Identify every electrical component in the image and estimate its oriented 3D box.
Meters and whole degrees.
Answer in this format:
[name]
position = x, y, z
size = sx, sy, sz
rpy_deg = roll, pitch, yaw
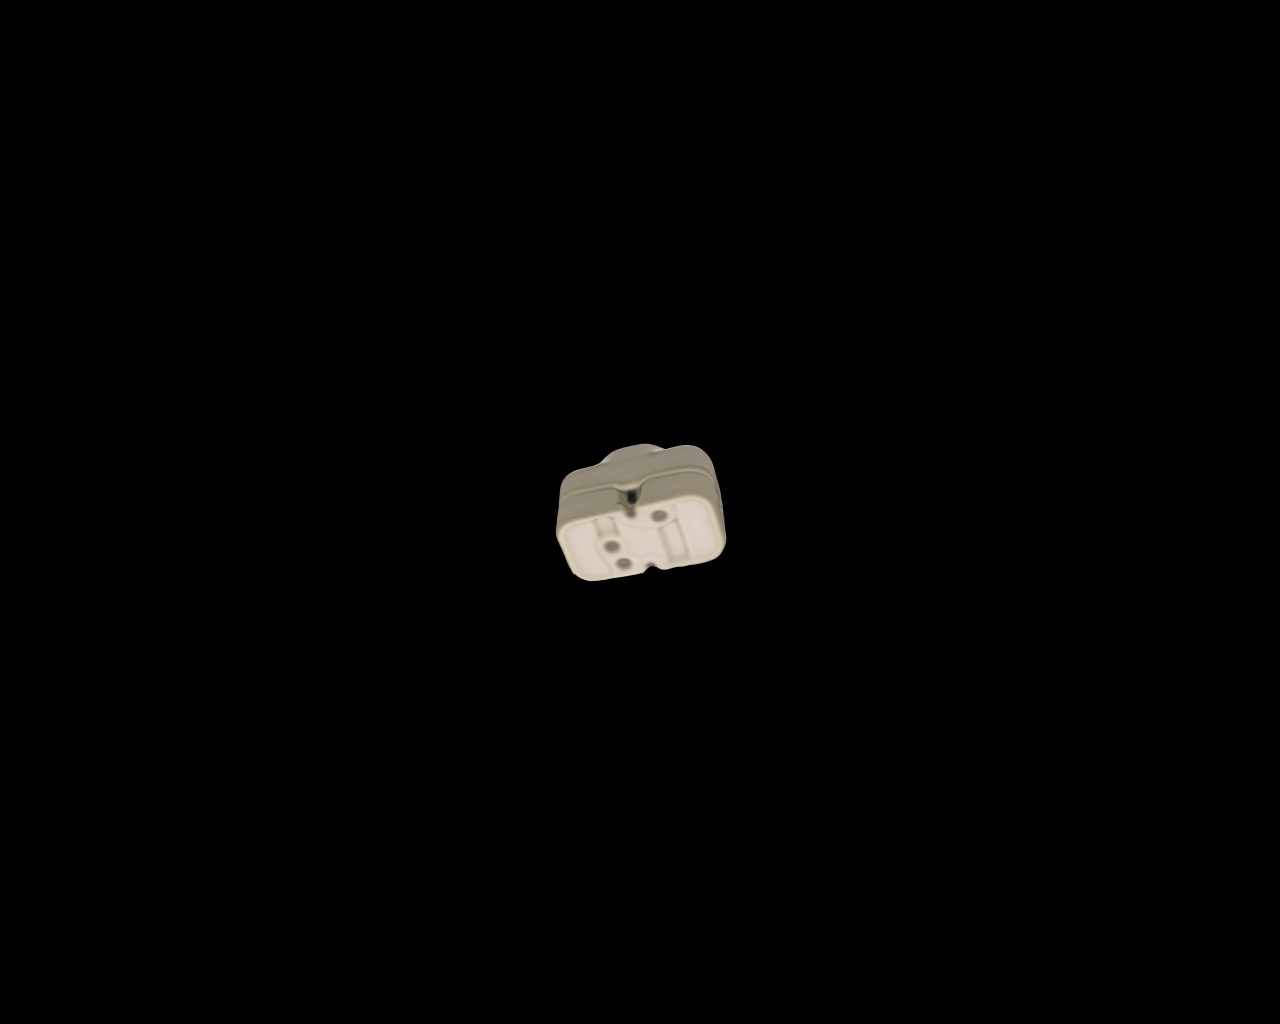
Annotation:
[electrical component]
position = 0.001, -0.003, 0.650
size = 0.095, 0.053, 0.059
rpy_deg = -12, 40, 10
